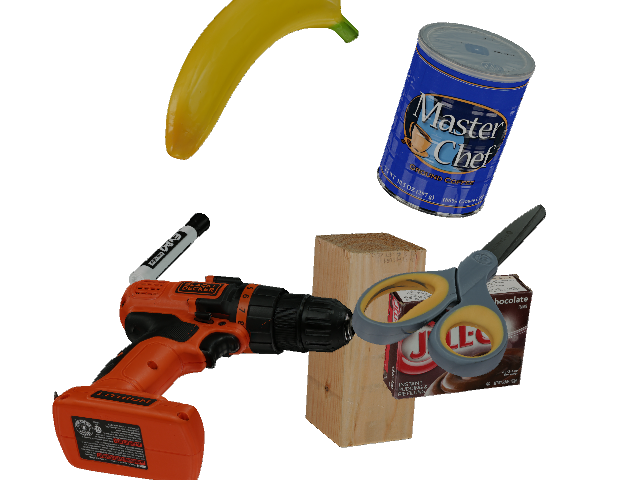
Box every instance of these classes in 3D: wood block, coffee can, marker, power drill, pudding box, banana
[{"bbox_3d":[0.046,0.102,1.132,0.090,0.206,0.091,-3,13,-26],"label":"wood block"},{"bbox_3d":[0.117,-0.106,0.939,0.102,0.140,0.103,11,32,-7],"label":"coffee can"},{"bbox_3d":[-0.133,0.008,0.962,0.020,0.020,0.121,0,28,26],"label":"marker"},{"bbox_3d":[-0.083,0.089,0.743,0.185,0.057,0.187,2,26,19],"label":"power drill"},{"bbox_3d":[0.110,0.077,0.864,0.113,0.090,0.039,-6,29,-15],"label":"pudding box"},{"bbox_3d":[-0.040,-0.127,0.697,0.037,0.069,0.197,-11,23,49],"label":"banana"}]

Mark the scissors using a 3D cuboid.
[{"bbox_3d":[0.107,0.028,0.648,0.201,0.016,0.096,-21,44,-36],"label":"scissors"}]
